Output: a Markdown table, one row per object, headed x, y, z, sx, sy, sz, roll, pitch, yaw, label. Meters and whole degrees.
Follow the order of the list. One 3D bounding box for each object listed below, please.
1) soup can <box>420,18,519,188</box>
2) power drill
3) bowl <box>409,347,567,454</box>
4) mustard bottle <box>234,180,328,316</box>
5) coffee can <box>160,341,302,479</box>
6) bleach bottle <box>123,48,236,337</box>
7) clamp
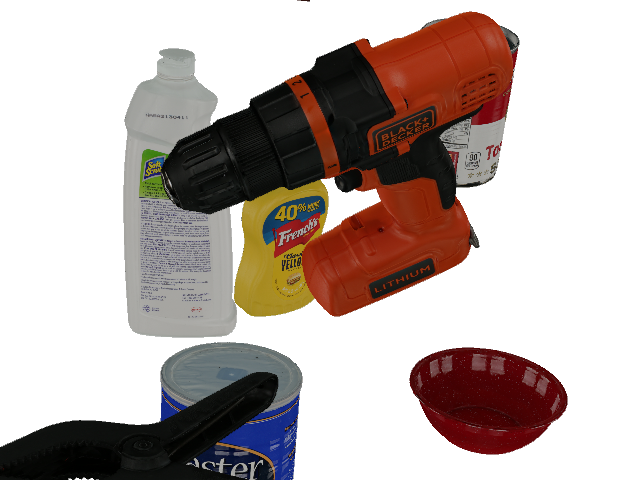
| x | y | z | sx | sy | sz | roll | pitch | yaw | label |
| --- | --- | --- | --- | --- | --- | --- | --- | --- | --- |
| 0.098 | -0.097 | 0.753 | 0.068 | 0.102 | 0.068 | 3 | 32 | -2 | soup can |
| 0.016 | -0.028 | 0.585 | 0.184 | 0.057 | 0.187 | -22 | -28 | -5 | power drill |
| 0.170 | 0.173 | 1.105 | 0.162 | 0.055 | 0.162 | 3 | 24 | -2 | bowl |
| -0.037 | -0.018 | 1.106 | 0.096 | 0.192 | 0.058 | -13 | 34 | -33 | mustard bottle |
| -0.069 | 0.160 | 0.793 | 0.103 | 0.140 | 0.103 | 4 | 20 | -2 | coffee can |
| -0.119 | -0.039 | 0.924 | 0.102 | 0.251 | 0.068 | 1 | 25 | -8 | bleach bottle |
| -0.094 | 0.121 | 0.584 | 0.209 | 0.036 | 0.165 | -1 | 21 | -13 | clamp |
